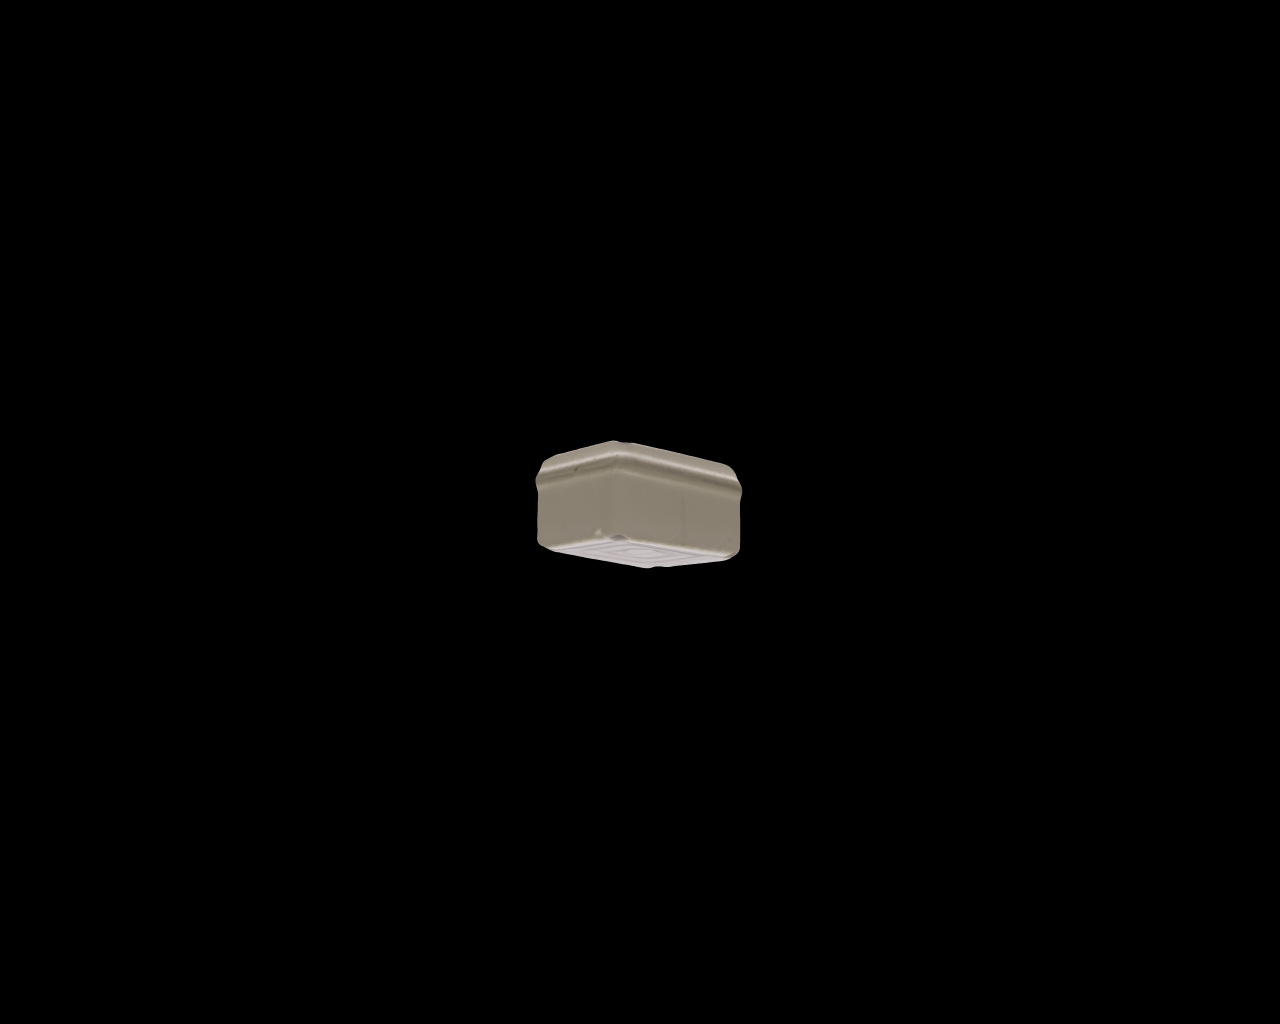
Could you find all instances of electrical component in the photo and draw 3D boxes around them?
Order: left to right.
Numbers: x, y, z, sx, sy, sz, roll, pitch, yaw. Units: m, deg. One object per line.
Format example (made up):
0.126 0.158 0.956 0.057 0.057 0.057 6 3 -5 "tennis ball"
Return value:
0.001 -0.003 0.650 0.078 0.057 0.113 -10 -14 42 "electrical component"
